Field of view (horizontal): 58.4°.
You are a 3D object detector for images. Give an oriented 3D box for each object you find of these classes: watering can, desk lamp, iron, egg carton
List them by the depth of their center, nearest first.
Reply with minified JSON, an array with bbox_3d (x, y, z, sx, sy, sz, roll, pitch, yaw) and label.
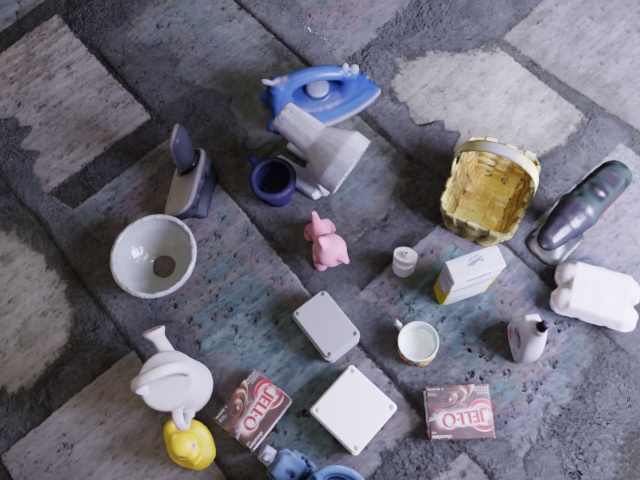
[{"bbox_3d":[-0.258,0.232,0.966,0.101,0.194,0.172,-41,72,-11],"label":"watering can"},{"bbox_3d":[0.491,0.100,1.025,0.150,0.069,0.107,15,71,10],"label":"egg carton"},{"bbox_3d":[-0.008,-0.160,1.084,0.203,0.214,0.118,33,75,15],"label":"desk lamp"},{"bbox_3d":[0.002,-0.315,1.180,0.258,0.141,0.118,-15,69,-1],"label":"iron"}]

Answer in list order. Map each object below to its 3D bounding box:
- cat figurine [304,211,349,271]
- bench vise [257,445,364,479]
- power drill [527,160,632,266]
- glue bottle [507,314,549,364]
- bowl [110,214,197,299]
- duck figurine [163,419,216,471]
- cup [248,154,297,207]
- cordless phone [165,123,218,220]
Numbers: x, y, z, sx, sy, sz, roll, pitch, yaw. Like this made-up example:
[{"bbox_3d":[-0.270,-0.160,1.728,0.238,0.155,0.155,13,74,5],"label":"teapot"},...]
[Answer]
[{"bbox_3d":[0.010,0.004,1.072,0.067,0.118,0.127,-21,69,-3],"label":"cat figurine"},{"bbox_3d":[-0.014,0.396,0.872,0.207,0.220,0.121,14,71,10],"label":"bench vise"},{"bbox_3d":[0.440,-0.033,1.004,0.230,0.208,0.075,-43,72,-11],"label":"power drill"},{"bbox_3d":[0.353,0.157,0.959,0.037,0.173,0.078,-9,69,1],"label":"glue bottle"},{"bbox_3d":[-0.311,0.039,1.106,0.167,0.075,0.167,-1,69,4],"label":"bowl"},{"bbox_3d":[-0.232,0.347,0.979,0.104,0.086,0.077,41,78,17],"label":"duck figurine"},{"bbox_3d":[-0.097,-0.112,1.136,0.092,0.095,0.117,-42,72,-11],"label":"cup"},{"bbox_3d":[-0.270,-0.129,1.107,0.094,0.185,0.147,4,70,6],"label":"cordless phone"}]
